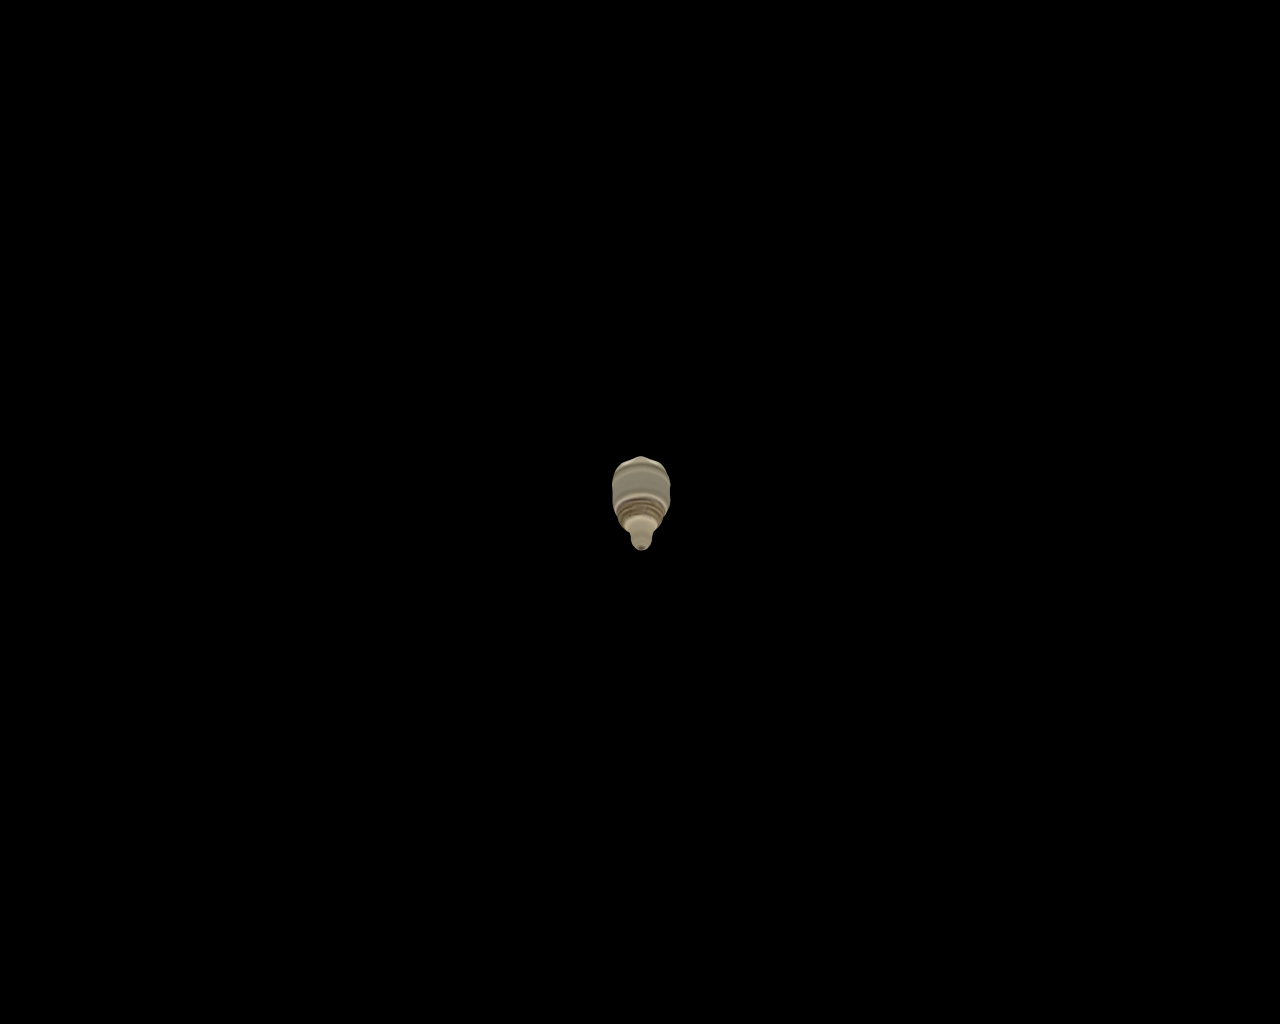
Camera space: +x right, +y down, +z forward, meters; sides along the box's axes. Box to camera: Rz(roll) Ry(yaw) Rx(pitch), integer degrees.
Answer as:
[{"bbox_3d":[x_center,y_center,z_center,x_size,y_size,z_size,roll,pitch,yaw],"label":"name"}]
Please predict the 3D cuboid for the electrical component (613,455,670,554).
[{"bbox_3d":[0.001,-0.003,0.650,0.035,0.061,0.035,0,-37,0],"label":"electrical component"}]
